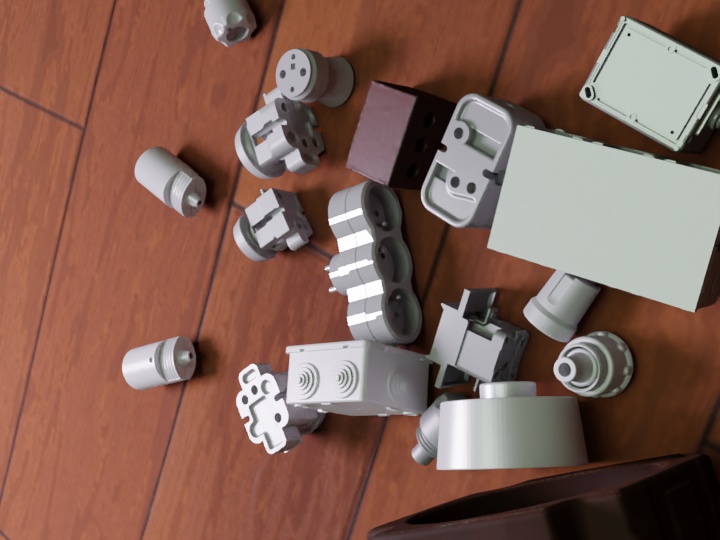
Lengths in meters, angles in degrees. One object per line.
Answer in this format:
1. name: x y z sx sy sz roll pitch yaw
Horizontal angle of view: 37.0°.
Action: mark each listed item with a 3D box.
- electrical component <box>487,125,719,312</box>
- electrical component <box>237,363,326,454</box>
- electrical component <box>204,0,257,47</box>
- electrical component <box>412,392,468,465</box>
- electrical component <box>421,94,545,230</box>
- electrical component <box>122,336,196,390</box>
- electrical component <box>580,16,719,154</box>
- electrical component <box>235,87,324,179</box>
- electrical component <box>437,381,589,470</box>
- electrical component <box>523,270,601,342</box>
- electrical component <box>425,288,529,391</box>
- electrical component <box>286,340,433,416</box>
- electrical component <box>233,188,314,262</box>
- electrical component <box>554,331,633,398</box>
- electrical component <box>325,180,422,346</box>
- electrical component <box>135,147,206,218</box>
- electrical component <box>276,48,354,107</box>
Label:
1. electrical component: 0.175 -0.038 0.731 0.150 0.062 0.089 19 103 30
2. electrical component: -0.067 0.120 0.951 0.058 0.057 0.078 -38 67 34
3. electrical component: -0.126 -0.245 1.010 0.043 0.043 0.062 -39 65 33
4. electrical component: 0.065 0.129 0.850 0.062 0.043 0.043 -52 59 28
5. electrical component: 0.096 -0.080 0.813 0.054 0.059 0.095 36 112 34
6. electrical component: -0.193 0.092 1.066 0.081 0.043 0.043 -16 80 39
7. electrical component: 0.210 -0.120 0.722 0.096 0.061 0.061 36 112 26
8. electrical component: -0.074 -0.116 0.957 0.057 0.058 0.078 -28 72 34
9. electrical component: 0.108 0.112 0.775 0.108 0.108 0.060 -10 77 40
10. electrical component: 0.148 0.023 0.783 0.040 0.040 0.046 44 111 31
11. electrical component: 0.092 0.057 0.828 0.064 0.042 0.081 24 106 34
12. electrical component: -0.001 0.090 0.870 0.100 0.100 0.048 -8 72 39
13. electrical component: -0.081 -0.039 0.971 0.055 0.048 0.066 -34 69 27
14. electrical component: 0.160 0.068 0.758 0.048 0.062 0.048 0 90 40
15. electrical component: 0.000 0.000 0.898 0.074 0.052 0.138 -17 80 39
16. electrical component: -0.180 -0.084 1.055 0.081 0.043 0.043 37 113 34
17. electrical component: -0.039 -0.166 0.929 0.045 0.055 0.045 0 90 40
